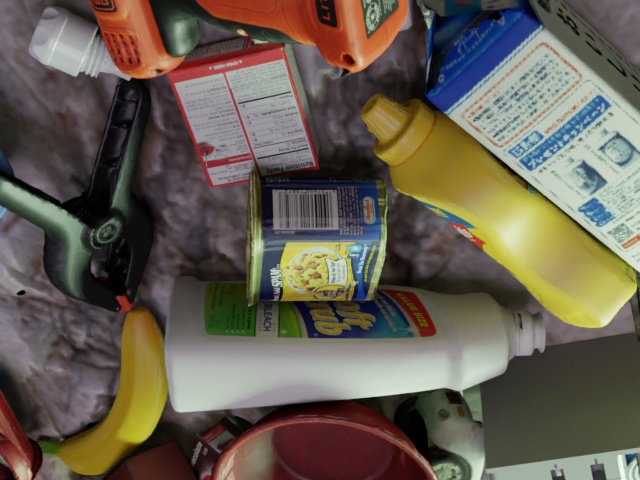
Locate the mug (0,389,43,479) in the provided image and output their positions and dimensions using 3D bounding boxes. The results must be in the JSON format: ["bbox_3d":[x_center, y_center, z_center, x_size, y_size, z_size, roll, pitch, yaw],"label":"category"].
[{"bbox_3d":[-0.263,0.157,0.812,0.117,0.093,0.081,12,131,41],"label":"mug"}]

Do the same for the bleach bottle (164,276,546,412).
[{"bbox_3d":[0.024,0.065,0.729,0.251,0.102,0.068,-3,120,0],"label":"bleach bottle"}]

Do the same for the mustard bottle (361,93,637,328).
[{"bbox_3d":[0.101,-0.024,0.644,0.191,0.096,0.058,37,98,-20],"label":"mustard bottle"}]

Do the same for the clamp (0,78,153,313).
[{"bbox_3d":[-0.155,-0.012,0.679,0.120,0.039,0.171,-24,135,-29],"label":"clamp"}]

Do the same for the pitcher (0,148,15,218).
[{"bbox_3d":[-0.291,-0.093,0.609,0.149,0.144,0.242,6,137,36],"label":"pitcher"}]

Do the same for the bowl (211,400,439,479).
[{"bbox_3d":[0.006,0.163,0.750,0.162,0.055,0.162,3,126,4],"label":"bowl"}]

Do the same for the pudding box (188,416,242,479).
[{"bbox_3d":[-0.069,0.210,0.850,0.090,0.039,0.114,37,127,19],"label":"pudding box"}]

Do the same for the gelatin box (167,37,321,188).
[{"bbox_3d":[-0.045,-0.079,0.657,0.073,0.030,0.089,-10,126,11],"label":"gelatin box"}]

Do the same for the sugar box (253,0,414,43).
[{"bbox_3d":[-0.002,-0.191,0.557,0.093,0.048,0.176,-3,125,9],"label":"sugar box"}]

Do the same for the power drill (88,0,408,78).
[{"bbox_3d":[-0.055,-0.159,0.528,0.188,0.057,0.184,14,137,31],"label":"power drill"}]

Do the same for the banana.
[{"bbox_3d":[-0.156,0.129,0.821,0.069,0.037,0.198,28,125,-16],"label":"banana"}]

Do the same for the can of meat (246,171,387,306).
[{"bbox_3d":[-0.004,0.001,0.679,0.084,0.057,0.102,0,151,-5],"label":"can of meat"}]

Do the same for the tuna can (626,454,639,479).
[{"bbox_3d":[0.268,0.159,0.799,0.086,0.033,0.086,0,137,0],"label":"tuna can"}]

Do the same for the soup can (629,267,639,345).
[{"bbox_3d":[0.255,0.031,0.689,0.102,0.068,0.068,-8,126,11],"label":"soup can"}]

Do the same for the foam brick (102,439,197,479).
[{"bbox_3d":[-0.137,0.200,0.842,0.052,0.051,0.078,-16,161,-39],"label":"foam brick"}]
